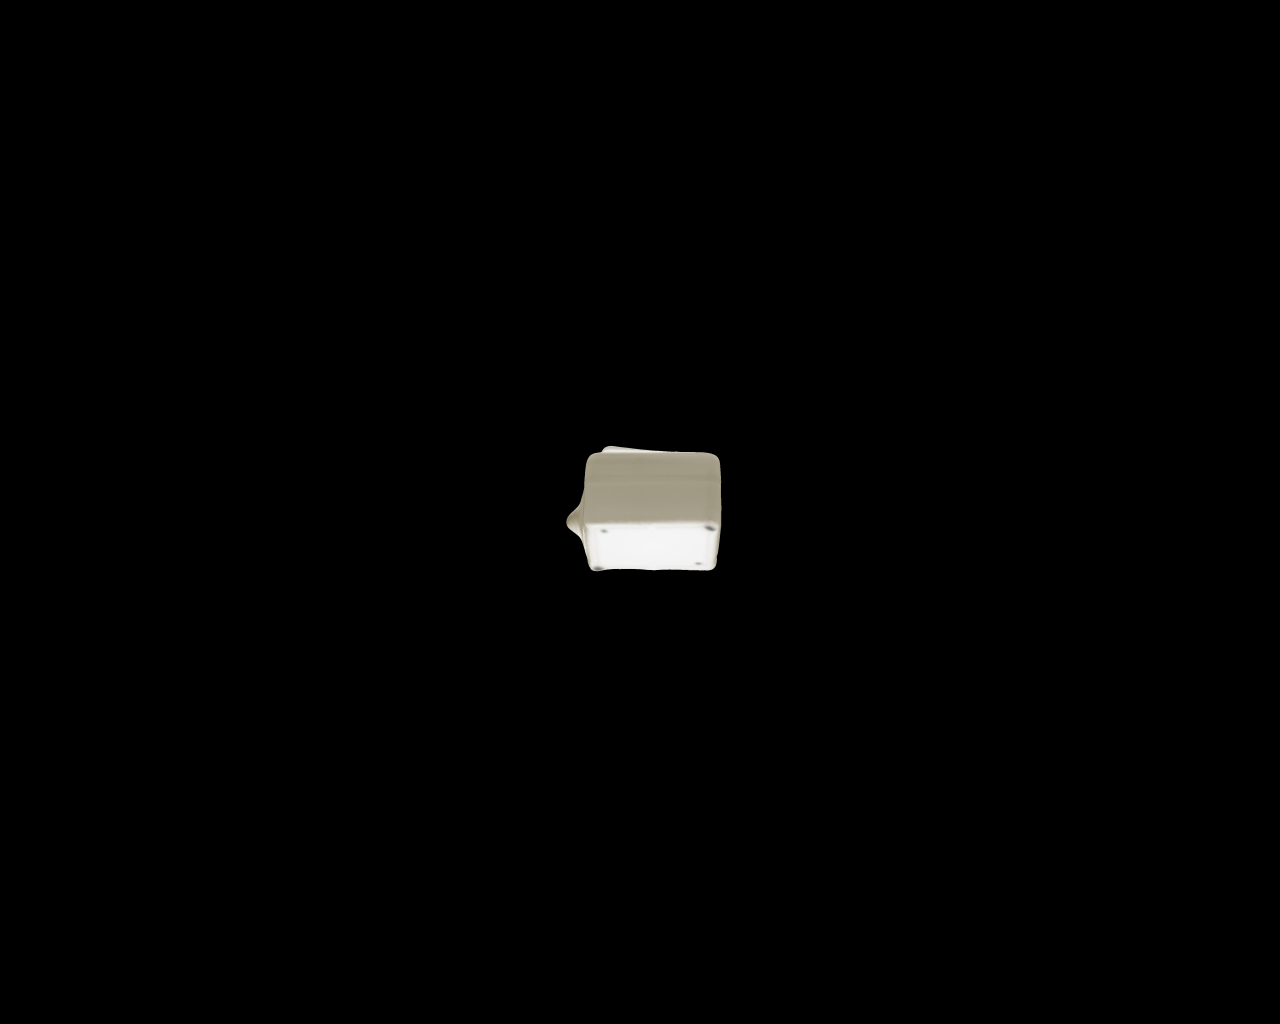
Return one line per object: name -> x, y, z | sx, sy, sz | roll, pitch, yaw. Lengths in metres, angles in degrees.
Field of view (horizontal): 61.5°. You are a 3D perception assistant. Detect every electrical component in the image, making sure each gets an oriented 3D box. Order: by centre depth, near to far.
electrical component -> 0.001, -0.003, 0.650 | 0.096, 0.061, 0.061 | 0, -32, 0
